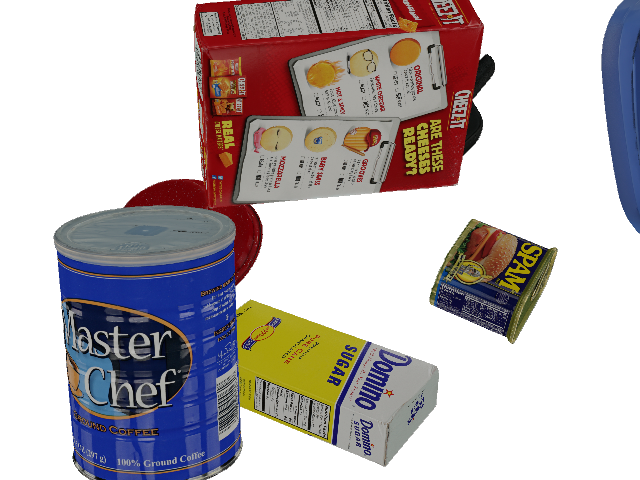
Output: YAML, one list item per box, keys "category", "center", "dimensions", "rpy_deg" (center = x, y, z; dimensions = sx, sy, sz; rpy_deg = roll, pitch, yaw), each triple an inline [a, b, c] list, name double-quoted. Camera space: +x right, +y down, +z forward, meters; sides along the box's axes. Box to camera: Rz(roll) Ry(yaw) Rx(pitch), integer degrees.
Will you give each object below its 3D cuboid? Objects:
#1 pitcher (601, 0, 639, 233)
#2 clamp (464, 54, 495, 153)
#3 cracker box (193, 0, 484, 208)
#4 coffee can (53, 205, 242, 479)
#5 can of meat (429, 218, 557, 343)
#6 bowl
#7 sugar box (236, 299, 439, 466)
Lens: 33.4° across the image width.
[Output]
- category: "pitcher"
  center: [0.239, -0.050, 0.604]
  dimensions: [0.149, 0.243, 0.145]
  rpy_deg: [-4, 22, 15]
- category: "clamp"
  center: [0.113, -0.142, 1.081]
  dimensions: [0.120, 0.039, 0.171]
  rpy_deg: [7, 45, 6]
- category: "cracker box"
  center: [0.009, -0.114, 0.853]
  dimensions: [0.213, 0.072, 0.164]
  rpy_deg: [-7, -43, -9]
- category: "coffee can"
  center: [-0.099, 0.059, 0.627]
  dimensions: [0.103, 0.140, 0.103]
  rpy_deg: [-1, 16, 0]
- category: "can of meat"
  center: [0.158, 0.034, 0.974]
  dimensions: [0.084, 0.057, 0.102]
  rpy_deg: [23, 45, 18]
- category: "bowl"
  center: [-0.138, -0.006, 0.997]
  dimensions: [0.162, 0.162, 0.055]
  rpy_deg: [0, -41, 21]
- category: "sugar box"
  center: [-0.006, 0.105, 0.827]
  dimensions: [0.176, 0.048, 0.093]
  rpy_deg: [15, 29, 25]
